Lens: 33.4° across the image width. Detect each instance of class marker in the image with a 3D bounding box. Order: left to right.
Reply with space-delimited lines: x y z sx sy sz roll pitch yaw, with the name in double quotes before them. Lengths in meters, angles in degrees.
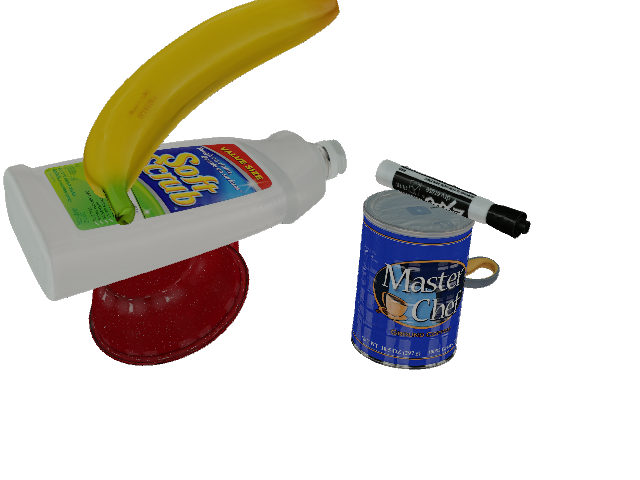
"marker" 0.093 -0.029 0.751 0.121 0.020 0.020 24 13 31

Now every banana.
"banana" -0.069 -0.082 0.588 0.070 0.197 0.037 28 -30 20

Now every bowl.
"bowl" -0.151 0.037 0.998 0.162 0.162 0.055 0 -42 21

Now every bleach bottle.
"bleach bottle" -0.098 -0.037 0.800 0.250 0.103 0.068 -18 -35 -25

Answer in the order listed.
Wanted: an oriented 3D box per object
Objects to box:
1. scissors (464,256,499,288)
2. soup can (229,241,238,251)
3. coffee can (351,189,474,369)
"scissors" 0.128 0.040 1.267 0.201 0.016 0.096 -11 40 -36
"soup can" -0.135 -0.005 1.322 0.068 0.102 0.068 0 26 0
"coffee can" 0.085 0.035 1.001 0.103 0.140 0.103 4 24 -2
